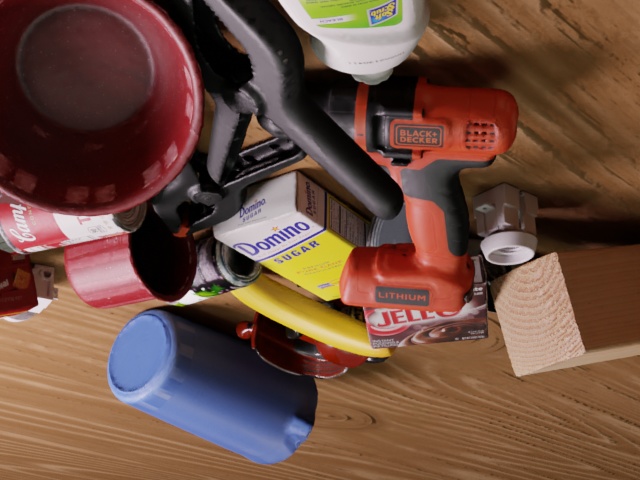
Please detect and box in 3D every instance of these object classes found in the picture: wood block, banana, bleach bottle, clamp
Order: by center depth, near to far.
[{"bbox_3d":[0.005,-0.160,0.586,0.102,0.068,0.250,-4,157,9],"label":"bleach bottle"},{"bbox_3d":[-0.032,-0.094,0.680,0.165,0.036,0.210,17,147,29],"label":"clamp"},{"bbox_3d":[-0.080,-0.050,0.854,0.120,0.039,0.172,9,155,-11],"label":"clamp"},{"bbox_3d":[0.268,0.059,0.971,0.205,0.091,0.090,-4,163,-34],"label":"wood block"},{"bbox_3d":[-0.020,0.070,1.050,0.198,0.037,0.069,26,173,2],"label":"banana"}]

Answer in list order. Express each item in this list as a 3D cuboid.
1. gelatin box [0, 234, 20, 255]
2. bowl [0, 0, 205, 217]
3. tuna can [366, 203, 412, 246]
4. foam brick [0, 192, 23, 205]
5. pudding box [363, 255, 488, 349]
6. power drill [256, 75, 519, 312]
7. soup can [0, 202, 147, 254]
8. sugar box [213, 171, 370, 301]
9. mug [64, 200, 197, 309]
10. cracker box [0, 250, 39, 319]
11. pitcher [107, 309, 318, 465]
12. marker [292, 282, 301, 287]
[{"bbox_3d":[-0.272,-0.020,0.925,0.073,0.030,0.089,-15,153,31],"label":"gelatin box"},{"bbox_3d":[-0.152,-0.098,0.673,0.162,0.055,0.162,-1,119,-2],"label":"bowl"},{"bbox_3d":[0.075,-0.001,0.905,0.033,0.086,0.086,11,153,-27],"label":"tuna can"},{"bbox_3d":[-0.244,-0.066,0.796,0.053,0.051,0.078,4,155,-9],"label":"foam brick"},{"bbox_3d":[0.095,0.057,0.970,0.113,0.039,0.090,-8,143,5],"label":"pudding box"},{"bbox_3d":[0.048,-0.034,0.788,0.184,0.057,0.188,5,130,10],"label":"power drill"},{"bbox_3d":[-0.199,-0.030,0.856,0.102,0.068,0.068,-10,154,19],"label":"soup can"},{"bbox_3d":[-0.006,0.002,0.957,0.093,0.048,0.176,-17,152,32],"label":"sugar box"},{"bbox_3d":[-0.162,0.011,0.939,0.082,0.093,0.117,-12,-168,29],"label":"mug"},{"bbox_3d":[-0.394,0.060,0.975,0.214,0.072,0.164,-12,180,25],"label":"cracker box"},{"bbox_3d":[-0.131,0.165,1.237,0.149,0.145,0.242,-29,141,26],"label":"pitcher"},{"bbox_3d":[0.031,0.033,1.059,0.121,0.020,0.020,-5,155,11],"label":"marker"}]
